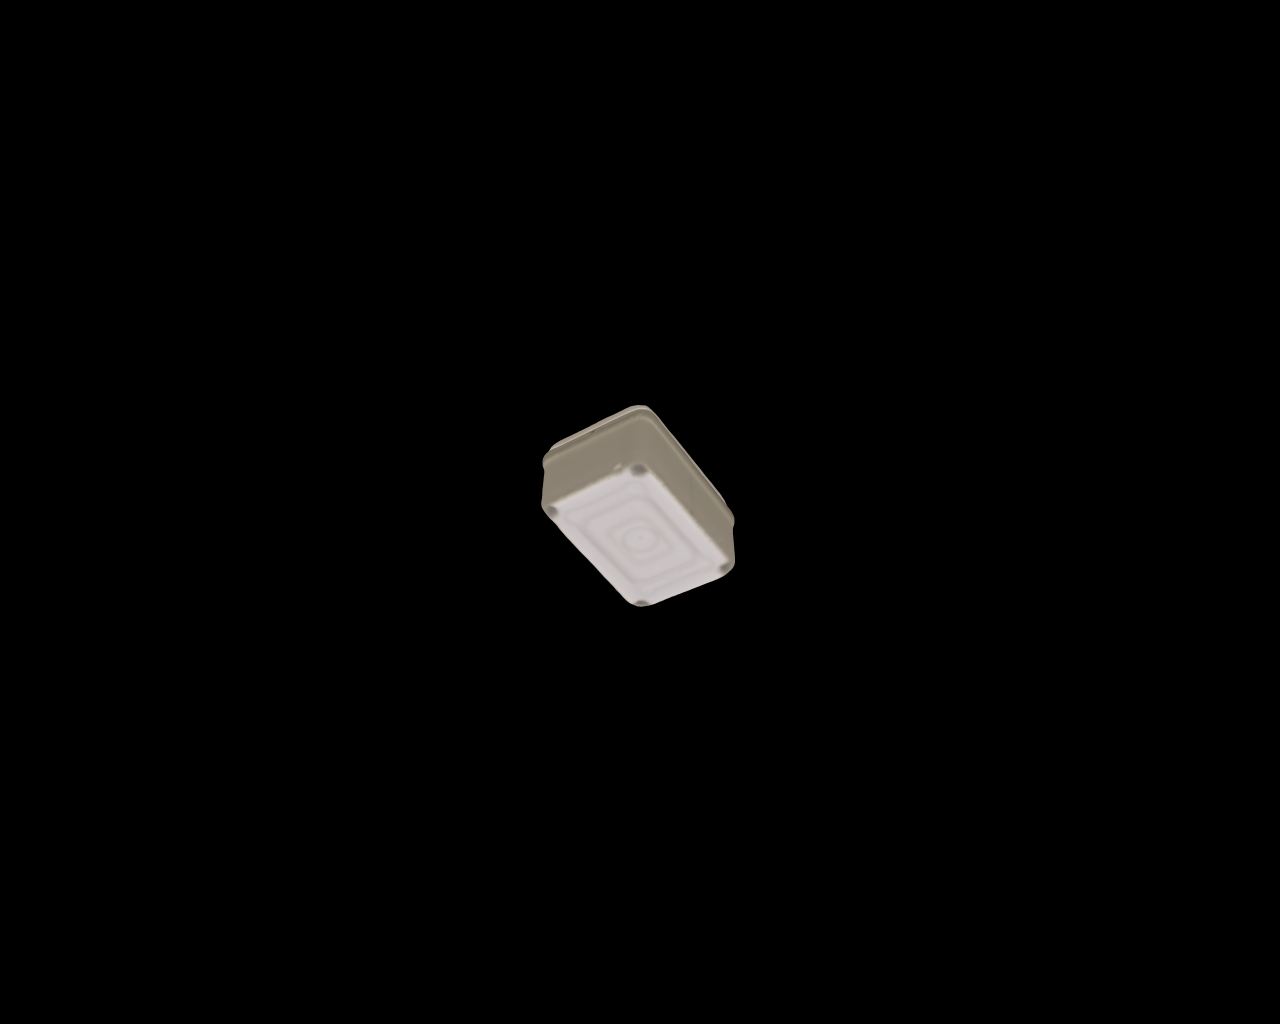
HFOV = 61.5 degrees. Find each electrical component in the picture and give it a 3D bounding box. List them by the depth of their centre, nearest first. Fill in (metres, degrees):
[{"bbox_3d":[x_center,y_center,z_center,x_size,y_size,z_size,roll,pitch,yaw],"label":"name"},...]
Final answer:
[{"bbox_3d":[0.001,-0.003,0.650,0.078,0.057,0.113,-24,-50,22],"label":"electrical component"}]
